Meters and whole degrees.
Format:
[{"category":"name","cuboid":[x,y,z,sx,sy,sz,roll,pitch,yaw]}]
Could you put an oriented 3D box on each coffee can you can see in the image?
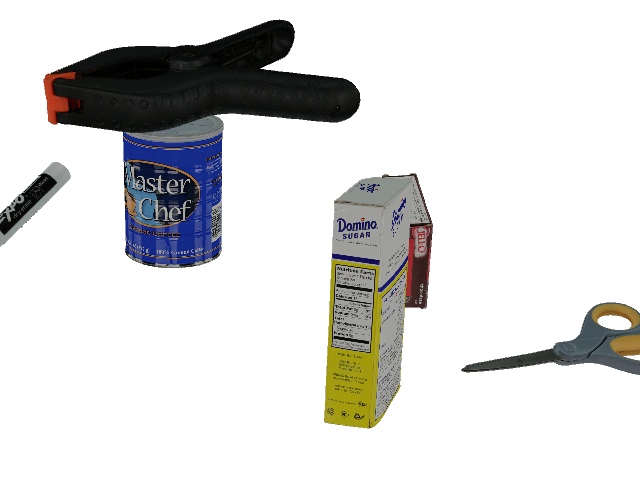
[{"category":"coffee can","cuboid":[-0.152,-0.055,1.103,0.103,0.140,0.103,2,21,-1]}]

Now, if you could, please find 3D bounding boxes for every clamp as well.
[{"category":"clamp","cuboid":[-0.072,-0.097,0.620,0.171,0.039,0.120,-3,26,-13]}]

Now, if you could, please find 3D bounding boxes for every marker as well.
[{"category":"marker","cuboid":[-0.231,-0.016,0.800,0.020,0.020,0.121,0,39,36]}]

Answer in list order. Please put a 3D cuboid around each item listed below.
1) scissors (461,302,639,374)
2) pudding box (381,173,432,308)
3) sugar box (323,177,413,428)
[{"category":"scissors","cuboid":[0.201,0.081,0.875,0.201,0.016,0.096,3,31,-11]},{"category":"pudding box","cuboid":[0.080,-0.001,1.015,0.039,0.090,0.113,-1,28,-6]},{"category":"sugar box","cuboid":[0.037,0.045,0.819,0.048,0.176,0.093,5,16,17]}]
